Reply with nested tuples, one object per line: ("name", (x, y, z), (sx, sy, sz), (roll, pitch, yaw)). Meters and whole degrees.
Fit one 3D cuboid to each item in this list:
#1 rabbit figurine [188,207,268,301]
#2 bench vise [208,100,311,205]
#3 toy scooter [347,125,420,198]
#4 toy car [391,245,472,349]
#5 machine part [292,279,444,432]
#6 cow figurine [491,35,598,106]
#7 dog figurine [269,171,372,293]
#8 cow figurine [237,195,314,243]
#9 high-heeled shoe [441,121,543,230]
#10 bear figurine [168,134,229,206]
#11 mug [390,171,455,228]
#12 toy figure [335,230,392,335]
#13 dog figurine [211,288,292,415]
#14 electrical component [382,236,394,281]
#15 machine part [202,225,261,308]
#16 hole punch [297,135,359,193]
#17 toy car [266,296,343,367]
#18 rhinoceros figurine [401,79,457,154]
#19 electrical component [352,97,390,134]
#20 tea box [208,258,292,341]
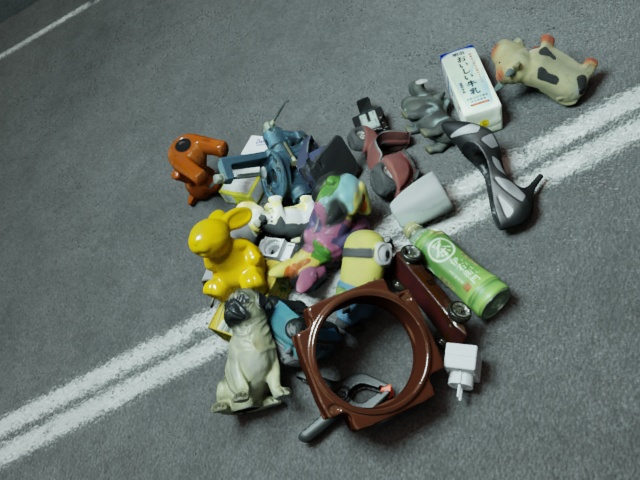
("rabbit figurine", (-0.169, 0.013, 0.982), (0.122, 0.173, 0.162), (-4, 61, 28))
("bench vise", (-0.121, -0.166, 1.159), (0.240, 0.129, 0.223), (-13, 76, -29))
("toy scooter", (0.149, -0.172, 1.108), (0.135, 0.075, 0.184), (-17, 63, -21))
("toy car", (0.188, 0.094, 0.907), (0.053, 0.089, 0.202), (-13, 46, -27))
("machine part", (0.073, 0.175, 0.834), (0.201, 0.087, 0.201), (-20, 75, -11))
("cow figurine", (0.423, -0.327, 1.045), (0.195, 0.085, 0.127), (28, 74, 0))
("dog figurine", (-0.002, -0.003, 1.008), (0.109, 0.191, 0.219), (26, 56, 28))
("cow figurine", (-0.086, -0.038, 1.101), (0.167, 0.068, 0.098), (-3, 75, -9))
("high-heeled shoe", (0.293, -0.122, 0.998), (0.249, 0.086, 0.145), (38, 72, 27))
("bear figurine", (-0.266, -0.147, 1.219), (0.132, 0.195, 0.120), (25, 67, 21))
("mug", (0.187, -0.077, 1.030), (0.107, 0.080, 0.110), (-30, 31, 12))
("toy figure", (0.069, 0.071, 0.945), (0.089, 0.082, 0.180), (19, 95, 0))
("dog figurine", (-0.133, 0.195, 0.936), (0.172, 0.121, 0.190), (-39, 54, 41))
("electrical component", (0.103, 0.039, 1.008), (0.102, 0.045, 0.078), (-39, 50, -3))
("machine part", (-0.181, 0.028, 1.123), (0.079, 0.079, 0.243), (6, 60, 27))
("hole punch", (0.003, -0.150, 1.128), (0.092, 0.142, 0.116), (16, 61, 41))
("toy car", (-0.047, 0.171, 0.957), (0.162, 0.109, 0.103), (29, 99, 43))
("rhinoceros figurine", (0.231, -0.269, 1.138), (0.112, 0.073, 0.190), (-29, 52, 6))
("electrical component", (0.111, -0.262, 1.202), (0.075, 0.047, 0.119), (-23, 52, 8))
("tea box", (-0.130, 0.119, 1.045), (0.098, 0.068, 0.169), (14, 64, 31))
